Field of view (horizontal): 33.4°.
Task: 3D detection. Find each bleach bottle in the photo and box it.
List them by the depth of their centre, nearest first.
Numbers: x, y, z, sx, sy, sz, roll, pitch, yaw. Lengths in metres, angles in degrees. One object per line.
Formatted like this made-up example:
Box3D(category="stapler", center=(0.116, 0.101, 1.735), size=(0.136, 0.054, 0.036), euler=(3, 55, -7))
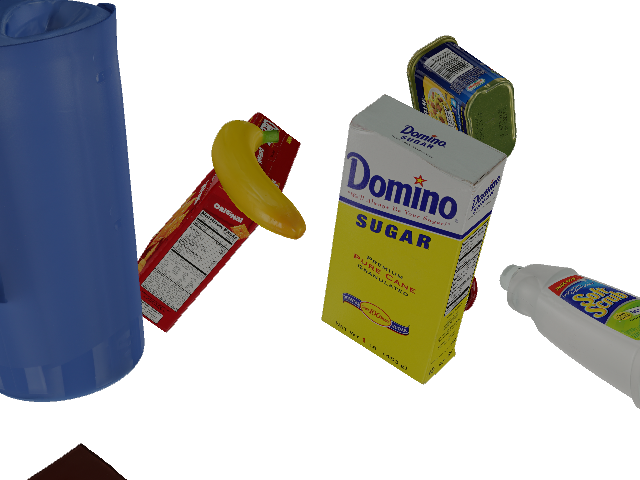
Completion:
Box3D(category="bleach bottle", center=(0.259, 0.078, 1.042), size=(0.102, 0.068, 0.251), euler=(-16, 25, -26))

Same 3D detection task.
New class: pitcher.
Box3D(category="pitcher", center=(-0.184, -0.021, 0.661), size=(0.149, 0.243, 0.145), euler=(-11, 25, -14))

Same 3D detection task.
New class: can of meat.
Box3D(category="can of meat", center=(0.129, -0.120, 0.961), size=(0.057, 0.102, 0.084), euler=(-32, 49, -14))

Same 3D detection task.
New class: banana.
Box3D(category="banana", center=(-0.058, -0.062, 0.916), size=(0.069, 0.037, 0.198), euler=(2, 31, -10))

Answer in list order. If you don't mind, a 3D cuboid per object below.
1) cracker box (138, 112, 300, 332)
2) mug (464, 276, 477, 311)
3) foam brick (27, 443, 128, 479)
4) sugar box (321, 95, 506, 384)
Box3D(category="cracker box", center=(-0.121, -0.024, 1.183), size=(0.072, 0.214, 0.164), euler=(37, 24, -11))
Box3D(category="mug", center=(0.127, 0.050, 1.249), size=(0.117, 0.081, 0.093), euler=(14, 25, 22))
Box3D(category="foam brick", center=(-0.097, 0.138, 0.463), size=(0.078, 0.051, 0.052), euler=(27, 45, 35))
Box3D(category="sugar box", center=(0.055, 0.003, 0.692), size=(0.093, 0.176, 0.048), euler=(30, 48, 25))
